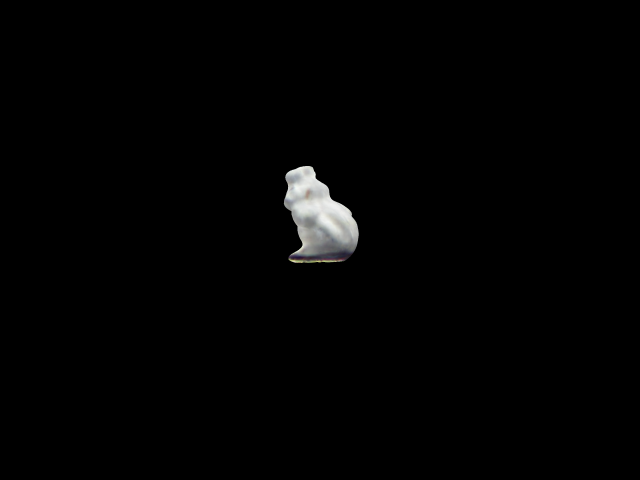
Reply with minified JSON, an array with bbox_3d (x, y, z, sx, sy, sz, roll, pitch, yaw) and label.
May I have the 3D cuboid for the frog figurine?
[{"bbox_3d":[0.003,-0.043,0.850,0.122,0.160,0.137,-1,-1,40],"label":"frog figurine"}]
